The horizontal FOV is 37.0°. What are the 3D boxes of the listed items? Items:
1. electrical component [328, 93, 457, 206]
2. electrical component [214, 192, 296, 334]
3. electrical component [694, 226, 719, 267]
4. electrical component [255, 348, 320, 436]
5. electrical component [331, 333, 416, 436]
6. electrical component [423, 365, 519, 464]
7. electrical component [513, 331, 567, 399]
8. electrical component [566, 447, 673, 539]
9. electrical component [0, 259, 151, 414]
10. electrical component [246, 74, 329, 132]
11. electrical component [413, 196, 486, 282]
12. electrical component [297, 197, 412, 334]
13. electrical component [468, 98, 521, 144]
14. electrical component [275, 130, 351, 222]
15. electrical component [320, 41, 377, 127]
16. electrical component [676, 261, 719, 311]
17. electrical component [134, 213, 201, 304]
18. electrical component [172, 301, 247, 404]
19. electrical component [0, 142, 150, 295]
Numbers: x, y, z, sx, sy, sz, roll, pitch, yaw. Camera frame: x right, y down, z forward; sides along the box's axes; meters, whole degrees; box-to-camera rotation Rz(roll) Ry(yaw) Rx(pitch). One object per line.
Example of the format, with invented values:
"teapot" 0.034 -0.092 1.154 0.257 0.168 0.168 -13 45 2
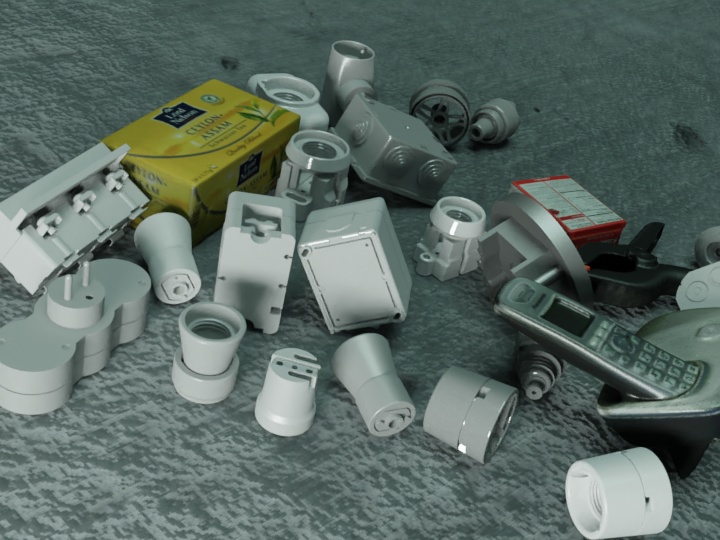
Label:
"electrical component" 0.031 -0.112 0.987 0.100 0.048 0.099 17 27 -36
"electrical component" -0.078 -0.007 0.789 0.050 0.089 0.055 8 35 -9
"electrical component" 0.344 -0.021 0.997 0.048 0.048 0.062 37 34 30
"electrical component" -0.047 0.080 0.713 0.040 0.046 0.040 9 34 -7
"electrical component" 0.011 0.081 0.739 0.044 0.044 0.065 -5 43 -25
"electrical component" 0.075 0.096 0.728 0.047 0.055 0.055 23 35 20
"electrical component" 0.134 0.068 0.799 0.040 0.040 0.078 17 34 5
"electrical component" 0.165 0.144 0.691 0.047 0.055 0.055 -4 38 -19
"electrical component" -0.189 0.028 0.714 0.052 0.073 0.138 23 35 13
"electrical component" -0.071 -0.144 1.013 0.054 0.059 0.095 -7 40 -28
"electrical component" 0.078 -0.028 0.903 0.066 0.055 0.048 -19 46 -38
"electrical component" 0.000 0.000 0.809 0.062 0.096 0.061 -11 31 16
"electrical component" 0.135 -0.150 1.108 0.043 0.043 0.062 30 39 23
"electrical component" -0.039 -0.086 0.943 0.058 0.057 0.078 24 36 15
"electrical component" -0.007 -0.174 1.062 0.043 0.077 0.079 -4 38 -25
"electrical component" 0.294 0.035 0.864 0.080 0.051 0.080 -9 62 18
"electrical component" -0.143 -0.007 0.810 0.044 0.044 0.065 -3 42 -23
"electrical component" -0.102 0.056 0.721 0.045 0.055 0.045 10 35 -7
"electrical component" -0.217 -0.038 0.801 0.063 0.079 0.121 47 38 -4
